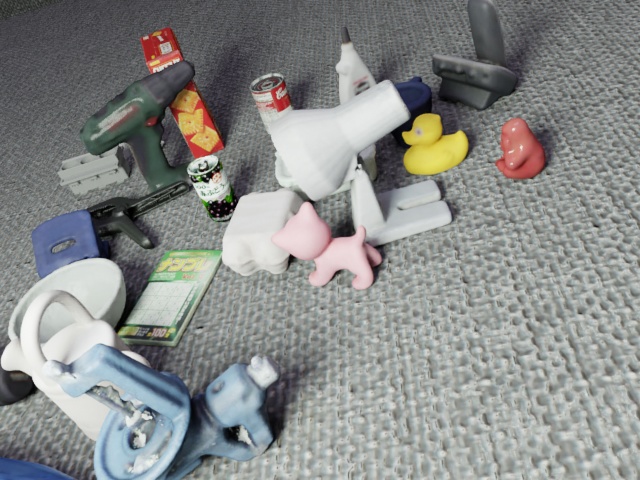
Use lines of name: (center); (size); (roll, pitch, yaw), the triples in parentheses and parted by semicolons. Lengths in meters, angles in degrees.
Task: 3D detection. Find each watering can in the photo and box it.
watering can: (-0.281, 0.141, 0.656); (0.173, 0.194, 0.100); (-19, 39, 2)

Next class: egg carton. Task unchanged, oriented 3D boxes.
egg carton: (-0.080, -0.014, 0.850); (0.107, 0.069, 0.150); (-6, 41, 17)

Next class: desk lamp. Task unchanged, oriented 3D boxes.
desk lamp: (0.057, -0.101, 0.779); (0.203, 0.214, 0.117); (-17, 39, 4)

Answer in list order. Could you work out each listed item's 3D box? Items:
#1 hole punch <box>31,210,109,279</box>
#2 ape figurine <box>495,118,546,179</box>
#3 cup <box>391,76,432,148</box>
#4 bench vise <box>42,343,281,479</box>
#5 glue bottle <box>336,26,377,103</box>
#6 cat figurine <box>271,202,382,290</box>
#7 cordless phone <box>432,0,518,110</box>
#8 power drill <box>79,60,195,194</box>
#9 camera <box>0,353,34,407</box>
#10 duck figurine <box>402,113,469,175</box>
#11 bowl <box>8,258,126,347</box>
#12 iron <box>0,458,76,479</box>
hole punch: (-0.405, 0.017, 0.934); (0.108, 0.091, 0.101); (-23, 39, -4)
ape figurine: (0.282, -0.134, 0.820); (0.075, 0.092, 0.078); (10, 48, 31)
cup: (0.151, -0.211, 0.961); (0.091, 0.095, 0.118); (6, 46, 29)
bench vise: (-0.153, 0.154, 0.568); (0.208, 0.220, 0.121); (-38, 43, -21)
glue bottle: (0.062, -0.304, 1.044); (0.078, 0.173, 0.037); (-37, 42, -19)
cat figurine: (0.007, 0.003, 0.756); (0.127, 0.118, 0.067); (-1, 43, 22)
cordless phone: (0.258, -0.332, 0.984); (0.094, 0.185, 0.147); (-40, 43, -23)
power drill: (-0.295, -0.187, 1.030); (0.230, 0.209, 0.075); (-28, 40, -10)
camera: (-0.460, 0.194, 0.744); (0.136, 0.101, 0.143); (-10, 40, 12)
duck figurine: (0.177, -0.158, 0.896); (0.104, 0.086, 0.077); (-13, 40, 8)
bowl: (-0.344, 0.107, 0.817); (0.167, 0.075, 0.167); (-12, 40, 10)
iron: (-0.359, 0.261, 0.593); (0.257, 0.142, 0.119); (7, 46, 29)
